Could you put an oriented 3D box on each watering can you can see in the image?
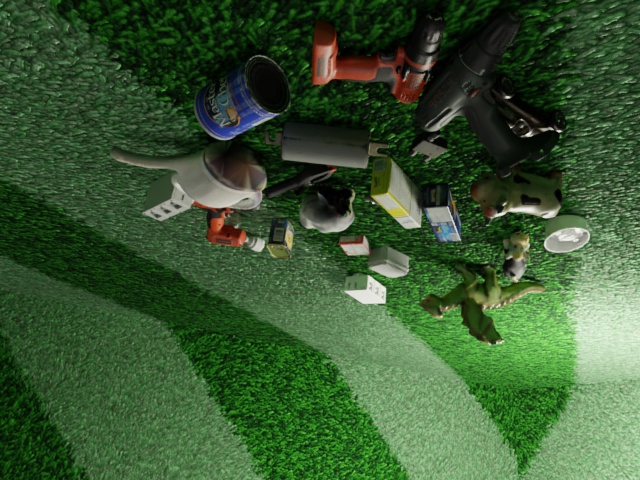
[{"bbox_3d":[-0.266,-0.150,1.139,0.345,0.106,0.222,23,152,-33],"label":"watering can"}]

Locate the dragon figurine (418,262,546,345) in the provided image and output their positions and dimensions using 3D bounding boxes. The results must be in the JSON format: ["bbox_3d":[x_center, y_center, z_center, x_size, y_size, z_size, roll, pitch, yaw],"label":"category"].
[{"bbox_3d":[0.504,0.202,1.562,0.410,0.248,0.119,11,151,-2],"label":"dragon figurine"}]

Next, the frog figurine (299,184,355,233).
[{"bbox_3d":[0.004,-0.063,1.244,0.139,0.123,0.157,-22,172,-40],"label":"frog figurine"}]
